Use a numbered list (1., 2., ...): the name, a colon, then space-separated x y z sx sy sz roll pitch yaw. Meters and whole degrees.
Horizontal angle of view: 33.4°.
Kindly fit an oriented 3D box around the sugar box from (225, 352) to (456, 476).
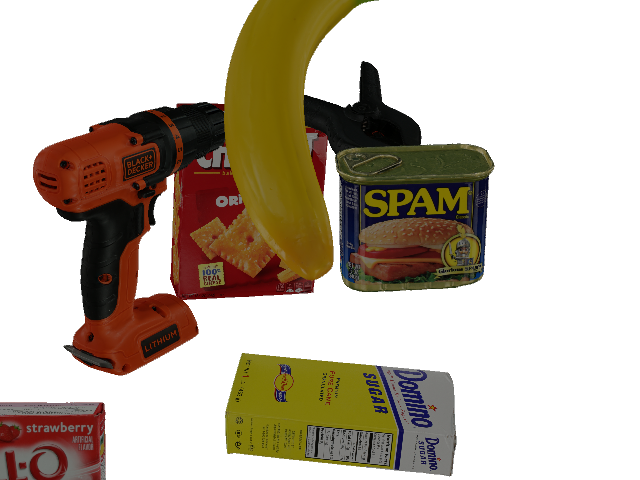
1. sugar box: 0.017 0.135 0.846 0.176 0.048 0.093 3 25 3

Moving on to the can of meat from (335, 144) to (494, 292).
1. can of meat: 0.061 -0.015 0.711 0.102 0.084 0.057 -2 25 -3

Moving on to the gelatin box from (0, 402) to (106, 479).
1. gelatin box: -0.154 0.121 0.541 0.089 0.073 0.030 0 6 -4

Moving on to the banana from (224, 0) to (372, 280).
1. banana: -0.012 -0.071 0.507 0.069 0.197 0.037 10 -34 5

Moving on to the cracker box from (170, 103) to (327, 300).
1. cracker box: -0.082 -0.042 1.204 0.164 0.214 0.072 -1 23 -17

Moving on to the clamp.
1. clamp: 0.023 -0.102 0.925 0.120 0.039 0.172 -16 40 -15

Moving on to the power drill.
1. power drill: -0.135 -0.006 0.817 0.057 0.188 0.184 15 26 34
